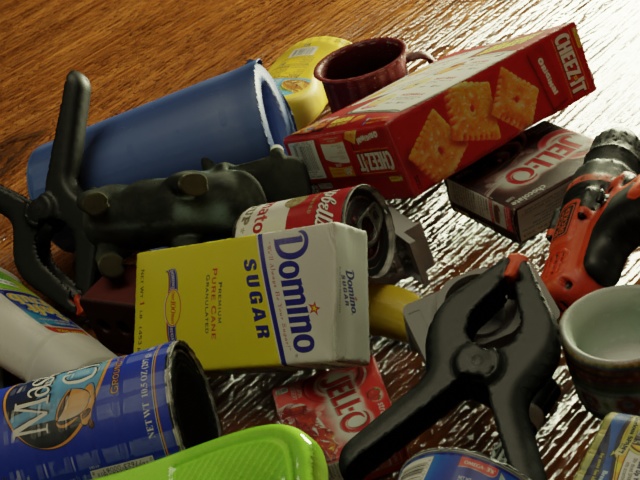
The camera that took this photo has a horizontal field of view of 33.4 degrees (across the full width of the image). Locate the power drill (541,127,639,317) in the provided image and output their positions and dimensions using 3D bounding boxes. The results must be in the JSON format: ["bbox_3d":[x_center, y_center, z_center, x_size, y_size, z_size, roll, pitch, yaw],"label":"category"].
[{"bbox_3d":[0.228,-0.045,0.704,0.188,0.057,0.184,-46,14,51],"label":"power drill"}]

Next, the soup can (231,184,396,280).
[{"bbox_3d":[-0.005,0.001,0.777,0.102,0.068,0.068,-9,30,34],"label":"soup can"}]

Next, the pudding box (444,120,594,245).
[{"bbox_3d":[0.171,-0.049,0.852,0.113,0.039,0.090,-31,32,-18],"label":"pudding box"}]

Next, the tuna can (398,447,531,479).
[{"bbox_3d":[0.074,0.147,0.541,0.086,0.086,0.033,1,37,31],"label":"tuna can"}]

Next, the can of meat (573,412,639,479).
[{"bbox_3d":[0.174,0.135,0.532,0.084,0.057,0.102,3,37,37],"label":"can of meat"}]

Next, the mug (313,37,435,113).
[{"bbox_3d":[0.060,-0.143,1.029,0.117,0.081,0.093,-20,30,0],"label":"mug"}]

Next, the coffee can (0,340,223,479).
[{"bbox_3d":[-0.142,0.130,0.677,0.140,0.103,0.103,-16,30,6],"label":"coffee can"}]

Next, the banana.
[{"bbox_3d":[0.001,0.061,0.773,0.198,0.037,0.069,-5,32,23],"label":"banana"}]

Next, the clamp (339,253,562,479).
[{"bbox_3d":[0.082,0.082,0.617,0.120,0.039,0.171,7,52,15],"label":"clamp"}]

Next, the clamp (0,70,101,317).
[{"bbox_3d":[-0.246,-0.024,0.932,0.165,0.210,0.036,-24,-15,18],"label":"clamp"}]

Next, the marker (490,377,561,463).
[{"bbox_3d":[0.112,0.123,0.625,0.020,0.020,0.121,5,38,36],"label":"marker"}]

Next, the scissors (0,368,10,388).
[{"bbox_3d":[-0.252,0.141,0.811,0.096,0.016,0.202,-36,33,-23],"label":"scissors"}]

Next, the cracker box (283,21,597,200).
[{"bbox_3d":[0.101,-0.104,0.906,0.213,0.072,0.164,-30,14,-27],"label":"cracker box"}]

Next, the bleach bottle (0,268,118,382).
[{"bbox_3d":[-0.218,0.081,0.826,0.251,0.102,0.068,22,85,41],"label":"bleach bottle"}]

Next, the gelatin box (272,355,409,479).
[{"bbox_3d":[0.012,0.118,0.680,0.073,0.030,0.089,-19,30,1],"label":"gelatin box"}]

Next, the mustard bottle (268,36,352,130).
[{"bbox_3d":[-0.037,-0.146,1.115,0.096,0.058,0.191,0,35,32],"label":"mustard bottle"}]

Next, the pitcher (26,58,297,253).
[{"bbox_3d":[-0.140,-0.060,0.982,0.243,0.145,0.149,-17,17,12],"label":"pitcher"}]

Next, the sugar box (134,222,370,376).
[{"bbox_3d":[-0.051,0.045,0.732,0.177,0.093,0.048,-10,-15,36],"label":"sugar box"}]

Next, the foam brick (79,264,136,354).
[{"bbox_3d":[-0.141,0.056,0.849,0.078,0.053,0.051,3,37,34],"label":"foam brick"}]
